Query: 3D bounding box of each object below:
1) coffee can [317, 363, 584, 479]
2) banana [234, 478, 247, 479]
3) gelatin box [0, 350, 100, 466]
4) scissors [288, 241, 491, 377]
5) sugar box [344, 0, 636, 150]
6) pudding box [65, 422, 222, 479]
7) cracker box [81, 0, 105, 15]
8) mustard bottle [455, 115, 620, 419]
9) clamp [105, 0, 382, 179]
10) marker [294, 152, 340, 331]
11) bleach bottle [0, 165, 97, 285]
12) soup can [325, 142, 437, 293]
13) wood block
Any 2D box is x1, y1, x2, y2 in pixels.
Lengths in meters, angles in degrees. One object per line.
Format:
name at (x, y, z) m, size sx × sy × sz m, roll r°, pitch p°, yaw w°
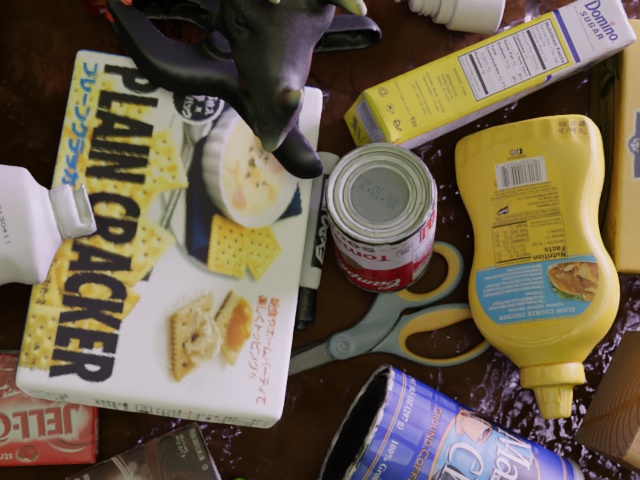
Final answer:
coffee can at (0.080, 0.156, 0.682) m, size 0.140 × 0.103 × 0.103 m, roll 28°, pitch 84°, yaw -4°
banana at (-0.112, 0.239, 0.693) m, size 0.197 × 0.037 × 0.070 m, roll -34°, pitch 71°, yaw -9°
gelatin box at (-0.188, 0.108, 0.691) m, size 0.089 × 0.030 × 0.073 m, roll 0°, pitch 87°, yaw -6°
scissors at (0.021, 0.052, 0.725) m, size 0.201 × 0.016 × 0.096 m, roll -3°, pitch 86°, yaw -6°
sugar box at (0.108, -0.106, 0.704) m, size 0.176 × 0.093 × 0.048 m, roll -26°, pitch 91°, yaw -8°
pudding box at (-0.097, 0.184, 0.670) m, size 0.090 × 0.039 × 0.113 m, roll -23°, pitch 71°, yaw -6°
cracker box at (-0.087, -0.267, 0.701) m, size 0.164 × 0.072 × 0.214 m, roll -7°, pitch 89°, yaw -7°
mustard bottle at (0.144, 0.020, 0.696) m, size 0.096 × 0.058 × 0.191 m, roll -9°, pitch 77°, yaw 24°
clamp at (-0.054, -0.106, 0.649) m, size 0.171 × 0.039 × 0.120 m, roll 14°, pitch 59°, yaw -1°
marker at (-0.005, 0.001, 0.716) m, size 0.020 × 0.020 × 0.121 m, roll 10°, pitch 80°, yaw -6°
bleach bottle at (-0.248, 0.023, 0.590) m, size 0.250 × 0.068 × 0.102 m, roll -16°, pitch 90°, yaw -10°
soup can at (0.040, -0.012, 0.678) m, size 0.068 × 0.102 × 0.068 m, roll -2°, pitch 71°, yaw 4°
wood block at (0.291, 0.147, 0.712) m, size 0.206 × 0.091 × 0.090 m, roll 28°, pitch 84°, yaw -4°
